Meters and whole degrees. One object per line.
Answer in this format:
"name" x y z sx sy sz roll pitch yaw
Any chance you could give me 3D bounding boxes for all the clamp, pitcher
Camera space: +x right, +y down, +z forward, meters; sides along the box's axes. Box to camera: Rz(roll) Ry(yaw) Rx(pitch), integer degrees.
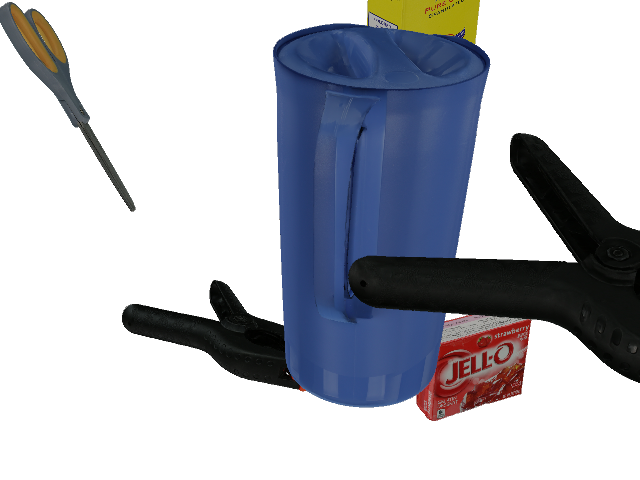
"clamp" -0.070 0.078 0.911 0.172 0.039 0.120 22 29 24
"clamp" 0.129 0.023 0.510 0.164 0.036 0.210 -31 48 -33
"pitcher" 0.029 -0.010 0.699 0.149 0.243 0.145 -13 31 -27

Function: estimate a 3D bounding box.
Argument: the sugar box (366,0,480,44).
"sugar box" 0.081 -0.198 0.806 0.093 0.176 0.048 -32 52 -31

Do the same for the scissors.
"scissors" -0.216 -0.124 0.939 0.016 0.201 0.096 -27 26 10

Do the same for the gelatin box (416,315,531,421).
"gelatin box" 0.120 0.096 0.844 0.089 0.073 0.030 -12 31 -24
